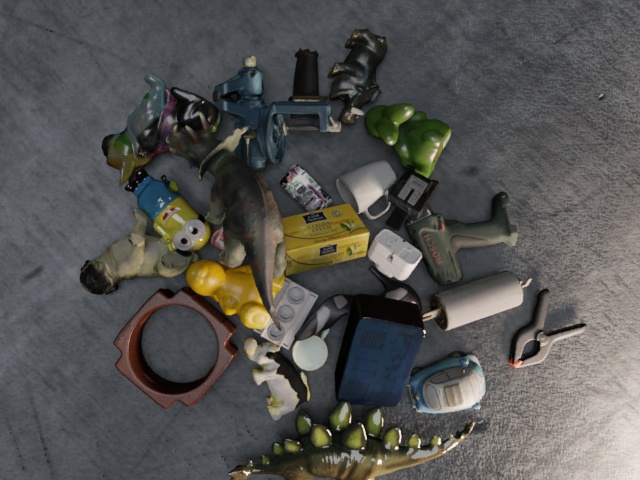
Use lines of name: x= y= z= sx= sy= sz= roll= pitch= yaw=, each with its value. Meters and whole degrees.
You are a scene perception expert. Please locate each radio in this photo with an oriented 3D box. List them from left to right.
radio: x=0.110 y=0.215 z=1.020 sx=0.131 sy=0.073 sz=0.229 roll=8 pitch=124 yaw=-5

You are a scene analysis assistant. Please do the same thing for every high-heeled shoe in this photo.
high-heeled shoe: x=0.081 y=0.158 z=1.060 sx=0.249 sy=0.086 sz=0.145 roll=-38 pitch=79 yaw=-16

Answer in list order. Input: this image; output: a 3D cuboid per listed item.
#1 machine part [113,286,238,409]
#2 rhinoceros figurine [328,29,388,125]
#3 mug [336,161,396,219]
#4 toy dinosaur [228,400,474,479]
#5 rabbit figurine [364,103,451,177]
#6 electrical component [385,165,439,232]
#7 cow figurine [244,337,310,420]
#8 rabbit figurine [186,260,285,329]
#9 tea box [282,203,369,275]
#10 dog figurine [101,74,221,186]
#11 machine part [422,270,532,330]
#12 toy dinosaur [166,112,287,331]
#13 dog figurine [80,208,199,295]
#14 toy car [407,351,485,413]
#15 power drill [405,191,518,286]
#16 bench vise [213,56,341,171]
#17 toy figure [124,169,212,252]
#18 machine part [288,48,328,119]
machine part: x=-0.279 y=0.208 z=1.056 sx=0.201 sy=0.087 sz=0.201 roll=40 pitch=90 yaw=-1
rhinoceros figurine: x=0.075 y=-0.327 z=1.086 sx=0.112 sy=0.073 sz=0.190 roll=22 pitch=87 yaw=-12
mug: x=0.104 y=-0.104 z=1.076 sx=0.107 sy=0.081 sz=0.109 roll=-34 pitch=85 yaw=-11
toy dinosaur: x=0.058 y=0.416 z=1.029 sx=0.472 sy=0.105 sz=0.198 roll=-4 pitch=107 yaw=-1
rabbit figurine: x=0.157 y=-0.206 z=1.057 sx=0.170 sy=0.159 sz=0.121 roll=28 pitch=98 yaw=14
electrical component: x=0.168 y=-0.076 z=1.040 sx=0.075 sy=0.047 sz=0.119 roll=36 pitch=84 yaw=14
cow figurine: x=-0.086 y=0.260 z=1.070 sx=0.098 sy=0.068 sz=0.167 roll=-24 pitch=93 yaw=-8
rabbit figurine: x=-0.174 y=0.080 z=1.026 sx=0.173 sy=0.162 sz=0.121 roll=20 pitch=89 yaw=-24
tea box: x=-0.002 y=-0.003 z=1.036 sx=0.170 sy=0.068 sz=0.098 roll=-15 pitch=46 yaw=-18
dog figurine: x=-0.317 y=-0.194 z=1.053 sx=0.191 sy=0.108 sz=0.219 roll=24 pitch=93 yaw=-4
machine part: x=0.311 y=0.119 z=1.071 sx=0.243 sy=0.079 sz=0.079 roll=-17 pitch=90 yaw=-12
toy dinosaur: x=-0.131 y=-0.055 z=0.937 sx=0.131 sy=0.192 sz=0.405 roll=-23 pitch=61 yaw=-22
dog figurine: x=-0.358 y=0.054 z=1.065 sx=0.172 sy=0.121 sz=0.190 roll=36 pitch=117 yaw=-22
toy car: x=0.258 y=0.290 z=1.066 sx=0.162 sy=0.103 sz=0.109 roll=-13 pitch=89 yaw=-4
power drill: x=0.279 y=-0.036 z=1.081 sx=0.207 sy=0.086 sz=0.232 roll=-16 pitch=86 yaw=-6
bench vise: x=-0.079 y=-0.244 z=1.042 sx=0.241 sy=0.129 sz=0.223 roll=3 pitch=95 yaw=11
toy figure: x=-0.283 y=-0.056 z=1.025 sx=0.180 sy=0.089 sz=0.082 roll=45 pitch=116 yaw=-3
machine part: x=-0.026 y=-0.318 z=1.096 sx=0.084 sy=0.039 sz=0.138 roll=-2 pitch=91 yaw=6
